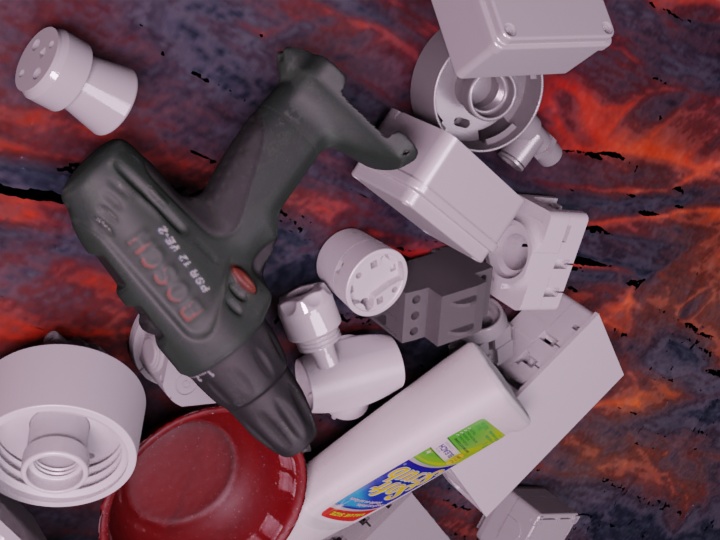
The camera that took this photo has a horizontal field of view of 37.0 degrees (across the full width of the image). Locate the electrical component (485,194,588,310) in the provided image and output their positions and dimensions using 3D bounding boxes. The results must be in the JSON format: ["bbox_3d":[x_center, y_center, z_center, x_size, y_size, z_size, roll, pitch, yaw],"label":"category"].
[{"bbox_3d":[0.145,-0.015,0.912,0.056,0.050,0.089,1,114,-38],"label":"electrical component"}]

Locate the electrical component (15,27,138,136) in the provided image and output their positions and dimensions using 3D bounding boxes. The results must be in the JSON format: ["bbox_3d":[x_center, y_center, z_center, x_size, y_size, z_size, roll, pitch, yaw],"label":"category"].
[{"bbox_3d":[-0.164,-0.109,0.622,0.055,0.045,0.045,28,96,-43],"label":"electrical component"}]

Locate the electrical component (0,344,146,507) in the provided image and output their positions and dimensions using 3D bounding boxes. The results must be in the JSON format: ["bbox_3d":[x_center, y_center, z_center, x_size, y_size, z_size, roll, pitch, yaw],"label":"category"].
[{"bbox_3d":[-0.192,0.106,0.684,0.108,0.060,0.108,-5,131,-6],"label":"electrical component"}]

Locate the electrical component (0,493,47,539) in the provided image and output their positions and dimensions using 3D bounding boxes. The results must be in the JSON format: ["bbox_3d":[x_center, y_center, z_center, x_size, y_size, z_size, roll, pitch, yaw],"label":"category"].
[{"bbox_3d":[-0.256,0.160,0.675,0.062,0.089,0.150,-39,132,-14],"label":"electrical component"}]

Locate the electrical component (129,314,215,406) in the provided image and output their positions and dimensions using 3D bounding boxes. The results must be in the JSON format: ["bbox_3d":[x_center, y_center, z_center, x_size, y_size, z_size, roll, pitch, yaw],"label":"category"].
[{"bbox_3d":[-0.115,0.052,0.749,0.080,0.051,0.080,-19,125,-29],"label":"electrical component"}]

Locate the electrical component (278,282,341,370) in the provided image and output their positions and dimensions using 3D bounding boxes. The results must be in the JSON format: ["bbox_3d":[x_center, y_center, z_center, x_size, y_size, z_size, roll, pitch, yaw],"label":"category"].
[{"bbox_3d":[-0.034,0.044,0.804,0.043,0.043,0.062,-27,107,-23],"label":"electrical component"}]

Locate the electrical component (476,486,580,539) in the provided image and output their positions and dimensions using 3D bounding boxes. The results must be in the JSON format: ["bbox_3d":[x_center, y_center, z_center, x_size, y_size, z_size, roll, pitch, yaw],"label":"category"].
[{"bbox_3d":[0.170,0.255,1.085,0.096,0.061,0.061,15,105,-50],"label":"electrical component"}]

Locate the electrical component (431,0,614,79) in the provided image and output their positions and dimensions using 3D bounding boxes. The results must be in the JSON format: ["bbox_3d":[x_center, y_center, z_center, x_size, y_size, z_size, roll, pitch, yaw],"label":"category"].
[{"bbox_3d":[0.106,-0.192,0.739,0.109,0.056,0.108,-10,77,-33],"label":"electrical component"}]

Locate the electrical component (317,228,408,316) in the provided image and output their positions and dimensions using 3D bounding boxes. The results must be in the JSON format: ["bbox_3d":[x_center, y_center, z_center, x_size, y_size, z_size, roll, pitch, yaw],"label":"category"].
[{"bbox_3d":[0.000,0.000,0.810,0.055,0.047,0.055,-19,125,-29],"label":"electrical component"}]

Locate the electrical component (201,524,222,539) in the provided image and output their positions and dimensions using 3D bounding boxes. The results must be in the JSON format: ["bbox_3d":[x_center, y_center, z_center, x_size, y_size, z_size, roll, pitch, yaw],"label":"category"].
[{"bbox_3d":[-0.118,0.212,0.853,0.035,0.035,0.061,15,85,-42],"label":"electrical component"}]

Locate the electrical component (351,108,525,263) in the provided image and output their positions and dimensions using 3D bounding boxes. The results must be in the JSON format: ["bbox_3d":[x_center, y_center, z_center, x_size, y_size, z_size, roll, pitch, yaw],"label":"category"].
[{"bbox_3d":[0.058,-0.061,0.799,0.113,0.078,0.057,34,89,-44],"label":"electrical component"}]

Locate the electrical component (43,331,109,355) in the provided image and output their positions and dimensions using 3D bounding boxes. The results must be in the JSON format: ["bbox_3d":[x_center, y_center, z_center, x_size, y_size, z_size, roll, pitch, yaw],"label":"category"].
[{"bbox_3d":[-0.186,0.062,0.712,0.035,0.035,0.061,-45,131,-8],"label":"electrical component"}]

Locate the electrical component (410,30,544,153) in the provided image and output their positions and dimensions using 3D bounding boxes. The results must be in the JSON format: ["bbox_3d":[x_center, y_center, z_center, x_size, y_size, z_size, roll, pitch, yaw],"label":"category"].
[{"bbox_3d":[0.086,-0.138,0.803,0.099,0.064,0.099,-9,115,-19],"label":"electrical component"}]

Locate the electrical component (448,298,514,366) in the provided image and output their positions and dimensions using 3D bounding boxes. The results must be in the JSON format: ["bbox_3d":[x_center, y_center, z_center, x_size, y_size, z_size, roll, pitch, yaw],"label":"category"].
[{"bbox_3d":[0.103,0.055,0.925,0.066,0.048,0.055,-31,138,-20],"label":"electrical component"}]

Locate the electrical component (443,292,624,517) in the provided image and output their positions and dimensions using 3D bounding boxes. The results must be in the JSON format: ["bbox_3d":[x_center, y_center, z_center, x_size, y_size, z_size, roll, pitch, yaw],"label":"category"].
[{"bbox_3d":[0.144,0.118,0.976,0.186,0.060,0.105,-44,137,-9],"label":"electrical component"}]

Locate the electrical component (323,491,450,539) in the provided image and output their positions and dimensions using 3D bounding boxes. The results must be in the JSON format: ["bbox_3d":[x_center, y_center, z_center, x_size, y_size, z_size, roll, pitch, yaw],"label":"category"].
[{"bbox_3d":[0.026,0.248,0.964,0.089,0.062,0.150,-43,133,-10],"label":"electrical component"}]

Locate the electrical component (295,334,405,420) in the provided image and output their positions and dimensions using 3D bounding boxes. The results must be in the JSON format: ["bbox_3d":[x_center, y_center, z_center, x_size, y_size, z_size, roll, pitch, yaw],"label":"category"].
[{"bbox_3d":[-0.010,0.093,0.857,0.077,0.044,0.079,-14,141,-18],"label":"electrical component"}]
